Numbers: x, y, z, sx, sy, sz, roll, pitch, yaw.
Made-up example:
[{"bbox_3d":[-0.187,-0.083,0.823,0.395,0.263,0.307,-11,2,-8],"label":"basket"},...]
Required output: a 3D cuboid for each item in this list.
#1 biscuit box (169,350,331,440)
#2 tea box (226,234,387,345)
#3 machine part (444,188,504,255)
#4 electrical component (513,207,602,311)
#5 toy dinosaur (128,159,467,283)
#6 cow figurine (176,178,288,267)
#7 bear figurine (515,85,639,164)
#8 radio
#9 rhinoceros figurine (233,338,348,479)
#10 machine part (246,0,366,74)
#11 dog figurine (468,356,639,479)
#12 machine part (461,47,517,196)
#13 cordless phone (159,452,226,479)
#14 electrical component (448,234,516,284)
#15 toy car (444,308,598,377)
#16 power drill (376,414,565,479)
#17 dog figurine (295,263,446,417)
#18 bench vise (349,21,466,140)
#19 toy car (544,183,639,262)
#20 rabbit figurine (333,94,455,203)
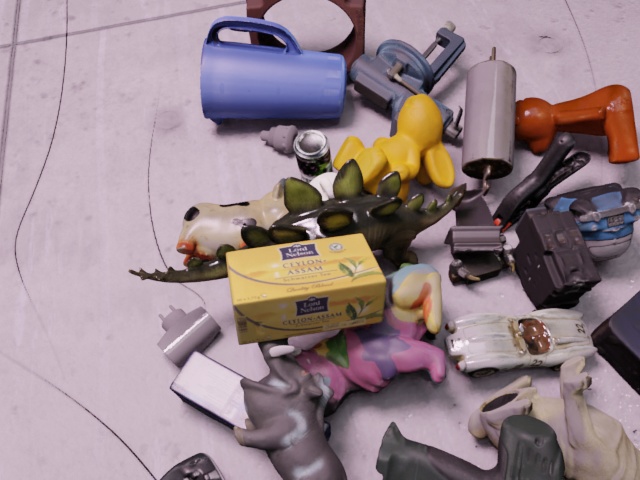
[{"bbox_3d":[-0.086,0.215,0.675,0.203,0.062,0.059,24,63,16],"label":"biscuit box"},{"bbox_3d":[-0.018,0.054,0.622,0.170,0.068,0.098,-9,37,-11],"label":"tea box"},{"bbox_3d":[0.224,-0.026,0.791,0.084,0.039,0.139,-6,37,15],"label":"machine part"},{"bbox_3d":[0.313,0.024,0.736,0.058,0.114,0.134,-9,60,-5],"label":"electrical component"},{"bbox_3d":[-0.001,-0.002,0.720,0.471,0.198,0.105,-22,53,-12],"label":"toy dinosaur"},{"bbox_3d":[-0.110,-0.024,0.811,0.195,0.085,0.127,-1,64,5],"label":"cow figurine"},{"bbox_3d":[0.395,-0.176,0.866,0.196,0.120,0.131,-10,100,26],"label":"bear figurine"},{"bbox_3d":[0.470,0.164,0.670,0.131,0.073,0.230,-31,61,-14],"label":"radio"},{"bbox_3d":[-0.033,0.198,0.592,0.112,0.073,0.190,-24,70,3],"label":"rhinoceros figurine"},{"bbox_3d":[-0.021,-0.374,0.943,0.201,0.201,0.087,0,55,4],"label":"machine part"},{"bbox_3d":[0.289,0.256,0.621,0.172,0.121,0.190,-31,81,32],"label":"dog figurine"},{"bbox_3d":[0.260,-0.183,0.826,0.079,0.079,0.243,5,74,6],"label":"machine part"},{"bbox_3d":[-0.094,0.303,0.625,0.184,0.088,0.147,-24,59,-24],"label":"cordless phone"},{"bbox_3d":[0.233,0.028,0.779,0.102,0.045,0.078,-10,61,-3],"label":"electrical component"},{"bbox_3d":[0.258,0.130,0.696,0.202,0.056,0.073,-1,58,-12],"label":"toy car"},{"bbox_3d":[0.157,0.294,0.577,0.208,0.086,0.231,9,97,25],"label":"power drill"},{"bbox_3d":[0.048,0.126,0.689,0.219,0.108,0.191,-2,79,6],"label":"dog figurine"},{"bbox_3d":[0.181,-0.281,0.925,0.224,0.128,0.240,33,73,22],"label":"bench vise"},{"bbox_3d":[0.392,-0.021,0.759,0.109,0.162,0.102,-15,98,7],"label":"toy car"},{"bbox_3d":[0.131,-0.131,0.810,0.162,0.122,0.173,33,91,-19],"label":"rabbit figurine"}]
